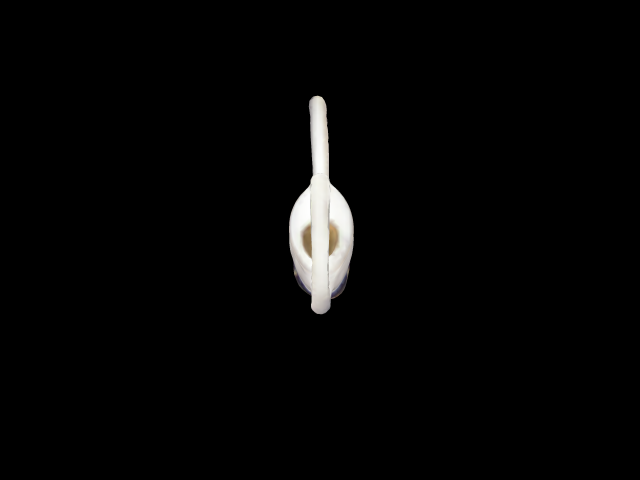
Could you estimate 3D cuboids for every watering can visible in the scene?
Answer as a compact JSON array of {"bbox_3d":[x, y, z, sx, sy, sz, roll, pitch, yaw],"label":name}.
[{"bbox_3d":[0.003,-0.043,0.850,0.104,0.354,0.220,0,-24,0],"label":"watering can"}]
